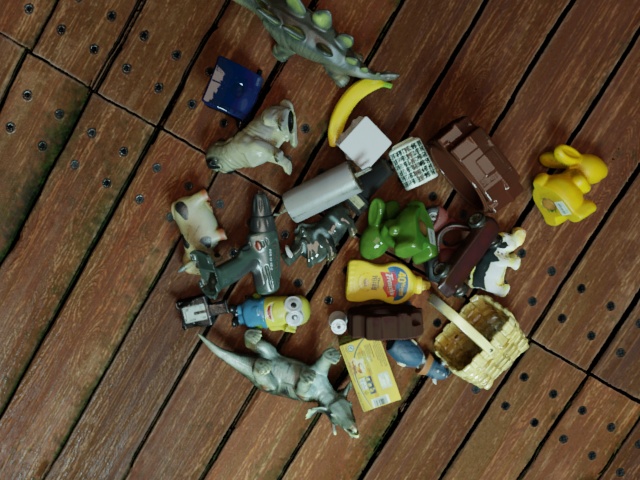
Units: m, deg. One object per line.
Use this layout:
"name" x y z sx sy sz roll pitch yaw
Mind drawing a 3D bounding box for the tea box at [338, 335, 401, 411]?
"tea box" 0.115 0.298 1.253 0.098 0.068 0.169 -18 95 1

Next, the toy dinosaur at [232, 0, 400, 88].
"toy dinosaur" -0.049 -0.438 1.113 0.472 0.198 0.105 25 90 1

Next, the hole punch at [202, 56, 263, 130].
"hole punch" -0.193 -0.330 1.181 0.116 0.092 0.142 21 92 -6

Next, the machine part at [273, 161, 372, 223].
"machine part" 0.005 -0.106 1.190 0.243 0.079 0.079 -26 95 15

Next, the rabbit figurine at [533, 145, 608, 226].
"rabbit figurine" 0.560 -0.136 1.204 0.173 0.122 0.162 -36 85 -11

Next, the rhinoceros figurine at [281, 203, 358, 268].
"rhinoceros figurine" -0.003 -0.004 1.220 0.190 0.073 0.112 -41 96 4

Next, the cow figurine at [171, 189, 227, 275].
"cow figurine" -0.277 -0.005 1.214 0.127 0.085 0.194 -21 98 -4

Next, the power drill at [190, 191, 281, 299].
"power drill" -0.178 0.025 1.182 0.086 0.207 0.231 2 109 43

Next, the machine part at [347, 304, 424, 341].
"machine part" 0.142 0.178 1.193 0.179 0.179 0.056 -3 93 0

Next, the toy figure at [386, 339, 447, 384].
"toy figure" 0.229 0.277 1.257 0.154 0.058 0.064 32 111 -8

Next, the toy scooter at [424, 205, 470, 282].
"toy scooter" 0.304 0.009 1.223 0.135 0.075 0.183 -5 91 -1

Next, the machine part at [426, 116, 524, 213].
"machine part" 0.321 -0.155 1.140 0.087 0.201 0.201 -39 95 5

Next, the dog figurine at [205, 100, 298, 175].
"dog figurine" -0.156 -0.230 1.190 0.191 0.121 0.172 7 69 14

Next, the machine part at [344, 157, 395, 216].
"machine part" 0.111 -0.126 1.227 0.084 0.039 0.139 43 96 4

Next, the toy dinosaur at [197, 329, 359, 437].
"toy dinosaur" -0.081 0.313 1.227 0.405 0.131 0.192 18 134 13

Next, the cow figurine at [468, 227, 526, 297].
"cow figurine" 0.404 0.041 1.231 0.098 0.068 0.167 19 94 4

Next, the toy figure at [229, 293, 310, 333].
"toy figure" -0.113 0.162 1.234 0.180 0.089 0.082 -6 110 9

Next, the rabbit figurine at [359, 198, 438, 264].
"rabbit figurine" 0.154 -0.017 1.192 0.170 0.121 0.159 -17 76 35

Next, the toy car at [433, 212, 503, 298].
"toy car" 0.317 0.033 1.162 0.089 0.053 0.202 42 81 -29

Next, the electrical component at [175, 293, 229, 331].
"electrical component" -0.270 0.161 1.248 0.119 0.048 0.074 -17 96 1
